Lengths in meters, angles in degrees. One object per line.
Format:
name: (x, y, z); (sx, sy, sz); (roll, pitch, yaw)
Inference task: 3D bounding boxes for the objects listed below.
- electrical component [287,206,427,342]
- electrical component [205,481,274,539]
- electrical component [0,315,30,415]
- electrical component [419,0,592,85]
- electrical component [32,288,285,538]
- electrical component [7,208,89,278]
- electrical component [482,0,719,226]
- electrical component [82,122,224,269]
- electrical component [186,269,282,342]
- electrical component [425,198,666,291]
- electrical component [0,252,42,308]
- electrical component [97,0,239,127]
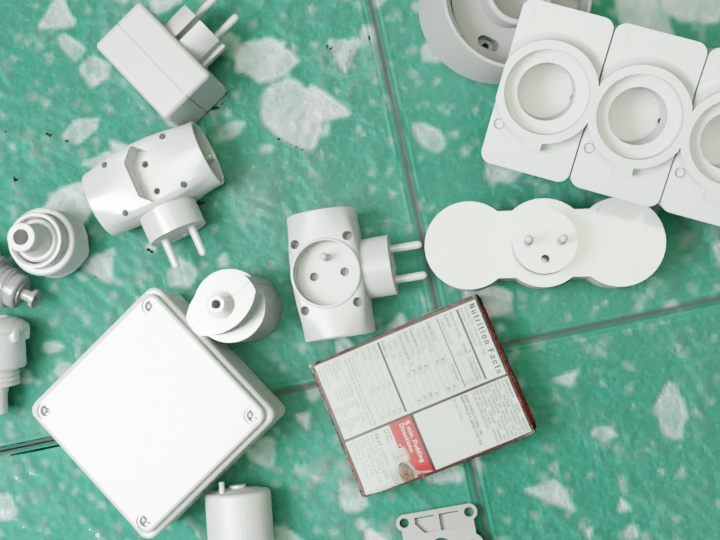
electrical component: (0.000, 0.000, 0.653); (0.079, 0.044, 0.077); (-10, 86, 7)
electrical component: (-0.072, 0.166, 0.654); (0.040, 0.040, 0.078); (-5, 86, 7)
electrical component: (-0.233, 0.060, 0.680); (0.048, 0.048, 0.062); (-1, 94, 7)
electrical component: (0.089, -0.164, 0.654); (0.099, 0.064, 0.099); (0, 93, -5)
electrical component: (-0.121, 0.085, 0.657); (0.109, 0.056, 0.108); (-45, 82, 3)
electrical component: (-0.198, -0.018, 0.670); (0.043, 0.062, 0.043); (0, 87, 7)
electrical component: (0.151, -0.086, 0.593); (0.150, 0.061, 0.089); (16, 103, 4)
electrical component: (-0.121, -0.041, 0.671); (0.077, 0.043, 0.079); (-25, 84, 5)
electrical component: (-0.076, 0.022, 0.643); (0.043, 0.081, 0.043); (0, 87, 7)
electrical component: (0.107, -0.016, 0.625); (0.138, 0.074, 0.052); (-1, 87, 7)
electrical component: (-0.240, 0.004, 0.685); (0.078, 0.040, 0.040); (22, 90, 8)
electrical component: (-0.110, -0.139, 0.674); (0.077, 0.047, 0.065); (-44, 82, 3)
